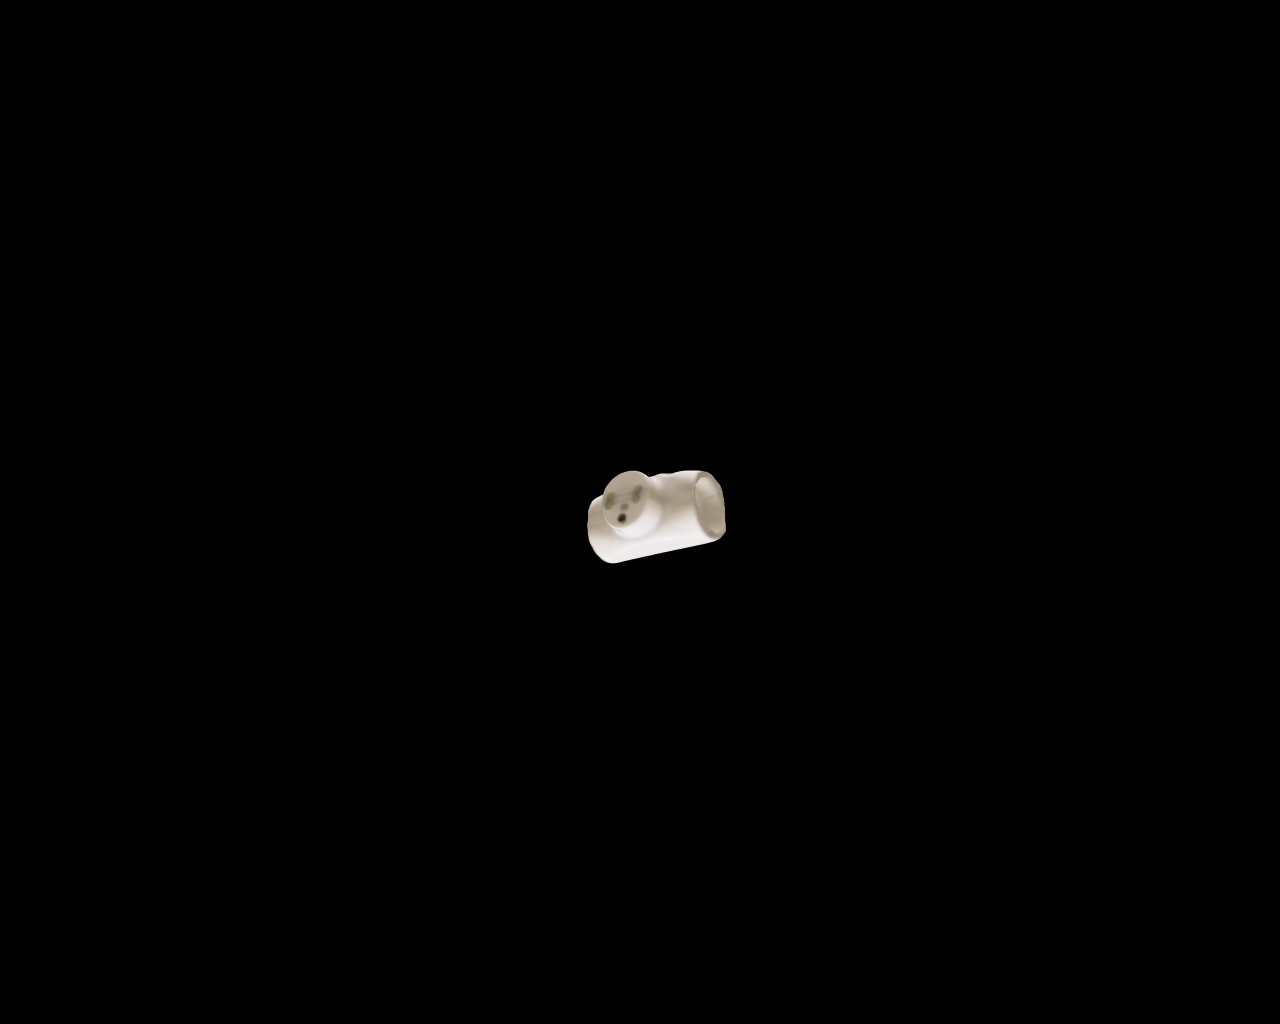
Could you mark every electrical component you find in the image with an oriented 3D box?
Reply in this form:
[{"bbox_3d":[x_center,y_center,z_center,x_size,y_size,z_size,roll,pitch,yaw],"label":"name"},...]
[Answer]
[{"bbox_3d":[0.001,-0.003,0.650,0.077,0.044,0.079,-14,-27,29],"label":"electrical component"}]
